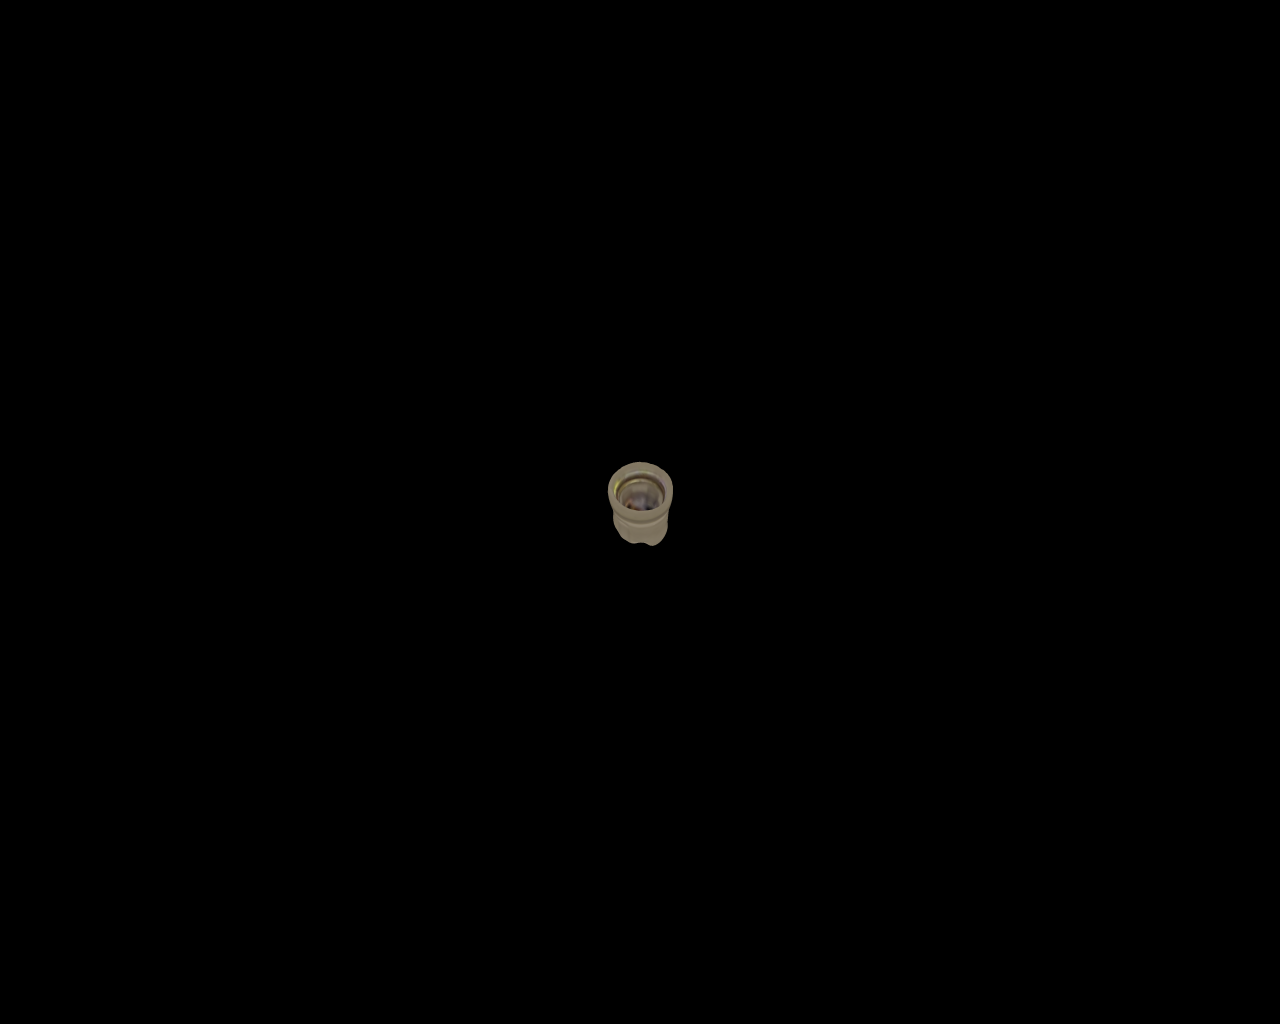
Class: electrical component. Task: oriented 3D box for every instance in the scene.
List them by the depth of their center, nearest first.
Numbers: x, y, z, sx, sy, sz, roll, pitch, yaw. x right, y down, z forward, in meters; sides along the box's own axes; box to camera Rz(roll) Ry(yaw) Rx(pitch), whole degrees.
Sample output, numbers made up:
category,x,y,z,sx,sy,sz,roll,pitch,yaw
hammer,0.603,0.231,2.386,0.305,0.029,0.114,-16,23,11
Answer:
category,x,y,z,sx,sy,sz,roll,pitch,yaw
electrical component,0.001,-0.003,0.650,0.040,0.040,0.046,0,-35,0
